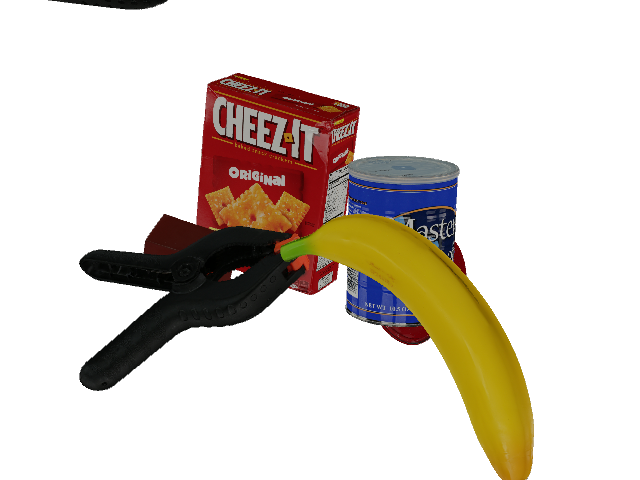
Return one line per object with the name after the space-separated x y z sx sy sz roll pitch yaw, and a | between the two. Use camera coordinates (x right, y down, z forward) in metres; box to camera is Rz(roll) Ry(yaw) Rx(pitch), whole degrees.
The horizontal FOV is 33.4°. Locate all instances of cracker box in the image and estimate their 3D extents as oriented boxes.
-0.054 -0.063 1.203 0.164 0.214 0.072 19 27 24 | cracker box

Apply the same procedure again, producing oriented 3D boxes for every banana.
0.063 0.045 0.610 0.198 0.070 0.037 45 28 22 | banana

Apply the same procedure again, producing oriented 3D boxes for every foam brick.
-0.126 0.018 1.021 0.078 0.051 0.053 18 34 7 | foam brick

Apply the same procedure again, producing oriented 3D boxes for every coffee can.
0.075 -0.002 1.000 0.103 0.140 0.103 1 15 0 | coffee can

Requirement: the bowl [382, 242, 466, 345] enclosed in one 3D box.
0.120 0.038 1.229 0.055 0.162 0.161 -11 -7 41 | bowl

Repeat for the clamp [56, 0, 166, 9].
-0.086 -0.201 0.696 0.210 0.164 0.036 -32 -15 -10 | clamp

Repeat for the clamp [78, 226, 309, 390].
-0.092 0.041 0.730 0.171 0.120 0.039 -13 -38 13 | clamp
